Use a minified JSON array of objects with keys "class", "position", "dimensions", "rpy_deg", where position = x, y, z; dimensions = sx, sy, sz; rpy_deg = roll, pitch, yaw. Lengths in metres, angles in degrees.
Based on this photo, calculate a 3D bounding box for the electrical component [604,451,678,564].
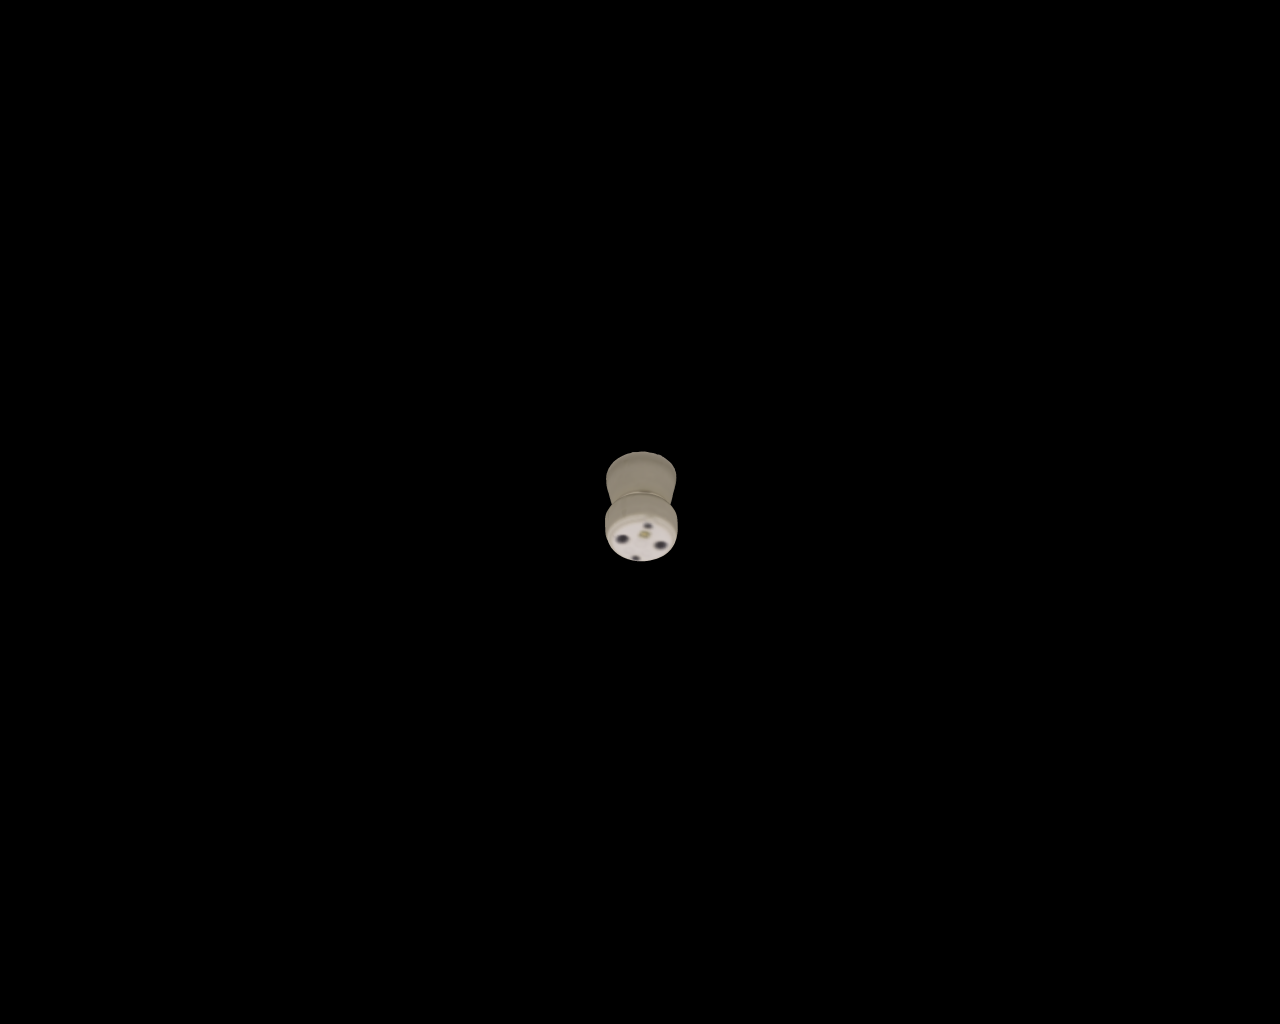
[{"class":"electrical component","position":[0.001,-0.003,0.650],"dimensions":[0.045,0.055,0.044],"rpy_deg":[0,-42,0]}]
